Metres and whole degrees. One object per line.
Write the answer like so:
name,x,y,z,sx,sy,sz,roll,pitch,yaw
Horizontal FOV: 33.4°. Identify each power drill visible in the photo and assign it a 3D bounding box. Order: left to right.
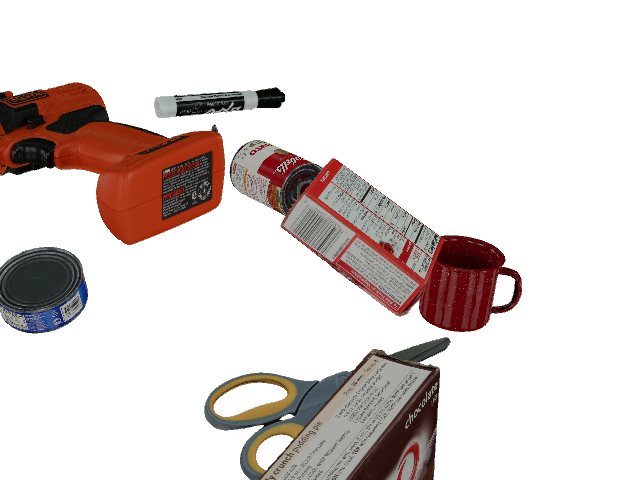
power drill,-0.173,-0.055,0.714,0.188,0.057,0.184,20,32,31

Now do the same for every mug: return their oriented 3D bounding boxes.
mug,0.168,0.051,1.201,0.117,0.081,0.093,7,24,4

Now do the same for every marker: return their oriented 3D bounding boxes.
marker,-0.089,-0.124,0.961,0.121,0.020,0.020,-8,3,-23

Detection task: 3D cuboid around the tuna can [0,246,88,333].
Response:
tuna can,-0.266,0.047,1.018,0.086,0.034,0.086,-2,43,2

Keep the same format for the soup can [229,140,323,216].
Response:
soup can,-0.048,-0.069,1.210,0.068,0.068,0.102,0,19,-41

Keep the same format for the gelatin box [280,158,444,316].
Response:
gelatin box,0.027,-0.003,0.632,0.089,0.030,0.073,37,25,-1

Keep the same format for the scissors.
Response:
scissors,0.015,0.127,0.804,0.201,0.096,0.016,-7,-33,-12

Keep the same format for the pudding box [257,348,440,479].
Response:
pudding box,0.012,0.114,0.456,0.039,0.090,0.113,15,35,24
